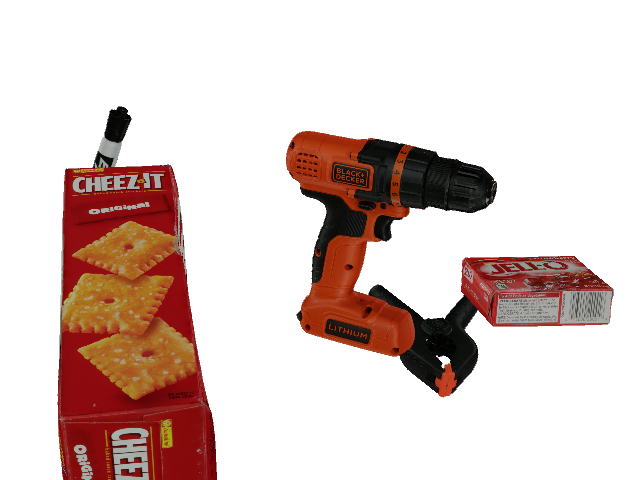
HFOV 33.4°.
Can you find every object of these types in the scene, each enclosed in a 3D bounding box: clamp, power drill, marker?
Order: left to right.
[{"bbox_3d":[-0.185,-0.058,0.906,0.020,0.121,0.020,19,23,-9],"label":"marker"},{"bbox_3d":[0.054,0.004,0.933,0.185,0.188,0.057,14,24,21],"label":"power drill"},{"bbox_3d":[0.125,0.095,1.085,0.120,0.039,0.171,-7,34,-9],"label":"clamp"}]

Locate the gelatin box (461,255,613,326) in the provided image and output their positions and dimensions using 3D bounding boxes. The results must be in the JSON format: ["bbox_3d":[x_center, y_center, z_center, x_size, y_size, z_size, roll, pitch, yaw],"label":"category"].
[{"bbox_3d":[0.152,0.035,0.761,0.089,0.030,0.073,0,17,-9],"label":"gelatin box"}]

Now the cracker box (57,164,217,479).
[{"bbox_3d":[-0.099,0.080,0.579,0.072,0.164,0.214,-4,34,-9],"label":"cracker box"}]
